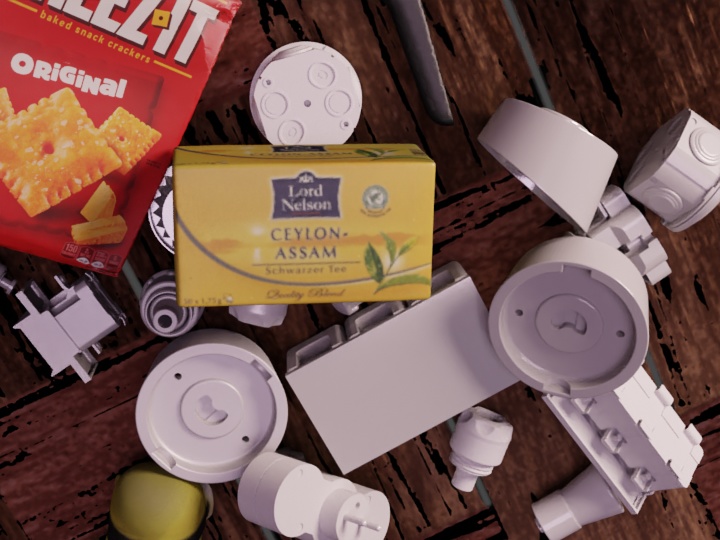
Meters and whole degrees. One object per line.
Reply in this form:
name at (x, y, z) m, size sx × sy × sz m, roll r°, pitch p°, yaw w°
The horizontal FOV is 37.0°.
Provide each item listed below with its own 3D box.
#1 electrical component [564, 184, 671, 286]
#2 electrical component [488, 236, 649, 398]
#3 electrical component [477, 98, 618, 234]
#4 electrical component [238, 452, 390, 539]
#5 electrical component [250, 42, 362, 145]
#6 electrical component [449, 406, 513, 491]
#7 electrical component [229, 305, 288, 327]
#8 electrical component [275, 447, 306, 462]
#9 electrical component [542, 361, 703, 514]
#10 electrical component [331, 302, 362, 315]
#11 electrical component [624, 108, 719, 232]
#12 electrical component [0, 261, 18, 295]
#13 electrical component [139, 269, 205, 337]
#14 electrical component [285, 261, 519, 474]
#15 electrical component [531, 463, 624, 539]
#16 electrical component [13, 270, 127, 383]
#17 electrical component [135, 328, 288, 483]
electrical component at (0.184, -0.015, 0.795) m, size 0.057 × 0.058 × 0.078 m, roll -34°, pitch 104°, yaw 1°
electrical component at (0.149, 0.028, 0.750) m, size 0.108 × 0.060 × 0.108 m, roll 9°, pitch 121°, yaw 16°
electrical component at (0.129, -0.076, 0.755) m, size 0.099 × 0.099 × 0.064 m, roll 27°, pitch 94°, yaw -10°
electrical component at (-0.019, 0.177, 0.783) m, size 0.138 × 0.074 × 0.052 m, roll 34°, pitch 72°, yaw -48°
electrical component at (-0.038, -0.119, 0.755) m, size 0.080 × 0.051 × 0.080 m, roll -1°, pitch 104°, yaw -4°
electrical component at (0.089, 0.140, 0.831) m, size 0.043 × 0.043 × 0.062 m, roll 18°, pitch 103°, yaw -8°
electrical component at (-0.070, 0.008, 0.787) m, size 0.043 × 0.043 × 0.062 m, roll 13°, pitch 101°, yaw -7°
electrical component at (-0.060, 0.172, 0.827) m, size 0.043 × 0.043 × 0.062 m, roll -6°, pitch 105°, yaw -3°
electrical component at (0.200, 0.112, 0.815) m, size 0.121 × 0.063 × 0.078 m, roll 52°, pitch 52°, yaw -13°
electrical component at (0.000, 0.000, 0.791) m, size 0.062 × 0.048 × 0.048 m, roll -32°, pitch 104°, yaw -4°
electrical component at (0.233, -0.072, 0.774) m, size 0.051 × 0.080 × 0.080 m, roll 34°, pitch 99°, yaw -6°
electrical component at (-0.283, -0.007, 0.768) m, size 0.078 × 0.040 × 0.040 m, roll 31°, pitch 99°, yaw -11°
electrical component at (-0.138, 0.028, 0.777) m, size 0.048 × 0.062 × 0.048 m, roll -1°, pitch 104°, yaw -4°
electrical component at (0.030, 0.070, 0.800) m, size 0.150 × 0.061 × 0.089 m, roll -29°, pitch 104°, yaw 3°
electrical component at (0.169, 0.187, 0.851) m, size 0.065 × 0.044 × 0.044 m, roll -32°, pitch 104°, yaw 8°
electrical component at (-0.209, 0.037, 0.784) m, size 0.064 × 0.042 × 0.081 m, roll -34°, pitch 104°, yaw 3°
electrical component at (-0.109, 0.095, 0.795) m, size 0.108 × 0.060 × 0.108 m, roll -2°, pitch 106°, yaw -7°
